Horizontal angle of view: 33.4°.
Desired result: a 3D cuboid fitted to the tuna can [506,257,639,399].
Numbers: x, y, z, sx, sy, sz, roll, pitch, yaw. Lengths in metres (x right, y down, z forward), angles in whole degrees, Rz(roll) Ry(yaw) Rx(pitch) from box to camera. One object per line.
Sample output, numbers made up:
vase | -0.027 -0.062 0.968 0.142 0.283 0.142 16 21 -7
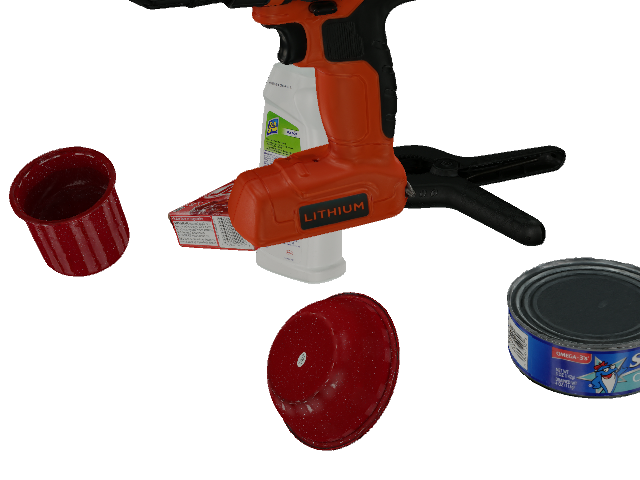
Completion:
tuna can | 0.139 0.044 0.551 0.086 0.034 0.086 -4 28 2

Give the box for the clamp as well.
clamp | 0.125 -0.060 0.996 0.210 0.036 0.164 12 33 21

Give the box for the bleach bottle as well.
bleach bottle | -0.018 -0.087 1.136 0.103 0.251 0.067 16 22 37

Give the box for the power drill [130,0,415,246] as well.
power drill | -0.015 -0.090 0.574 0.184 0.188 0.057 -12 37 -18

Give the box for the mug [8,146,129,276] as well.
mug | -0.218 -0.031 0.952 0.093 0.117 0.081 -7 -41 2

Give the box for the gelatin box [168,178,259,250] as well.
gelatin box | -0.053 -0.021 0.760 0.089 0.030 0.073 3 26 47

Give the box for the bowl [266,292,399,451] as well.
bowl | -0.001 0.121 1.047 0.162 0.162 0.055 0 -18 45
